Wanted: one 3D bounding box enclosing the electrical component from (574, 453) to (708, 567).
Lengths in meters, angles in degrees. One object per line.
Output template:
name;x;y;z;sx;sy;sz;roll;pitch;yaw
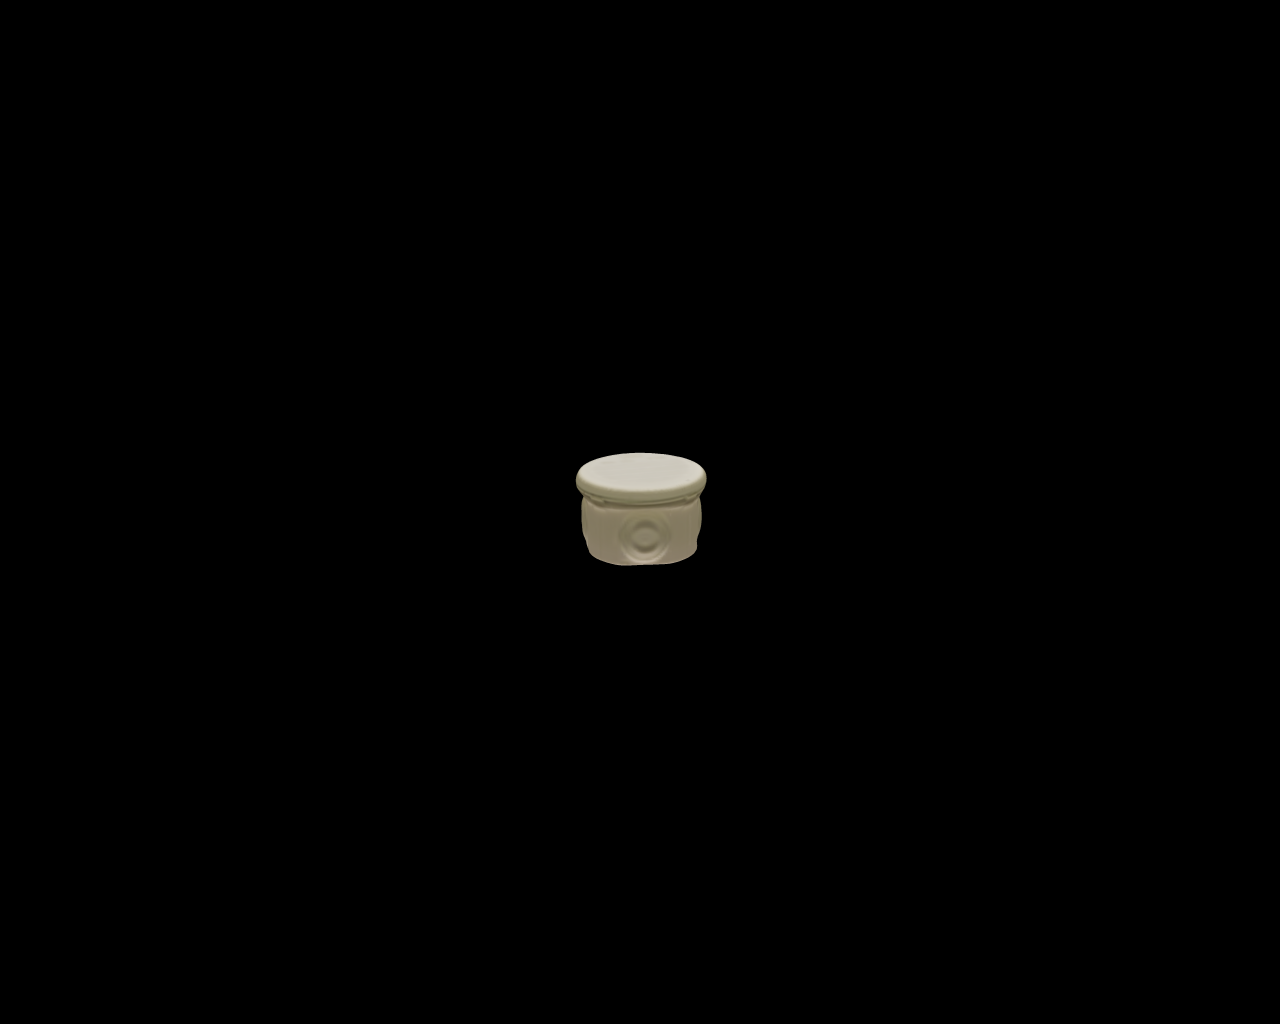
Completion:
electrical component;0.001;-0.003;0.650;0.080;0.050;0.080;0;20;0
